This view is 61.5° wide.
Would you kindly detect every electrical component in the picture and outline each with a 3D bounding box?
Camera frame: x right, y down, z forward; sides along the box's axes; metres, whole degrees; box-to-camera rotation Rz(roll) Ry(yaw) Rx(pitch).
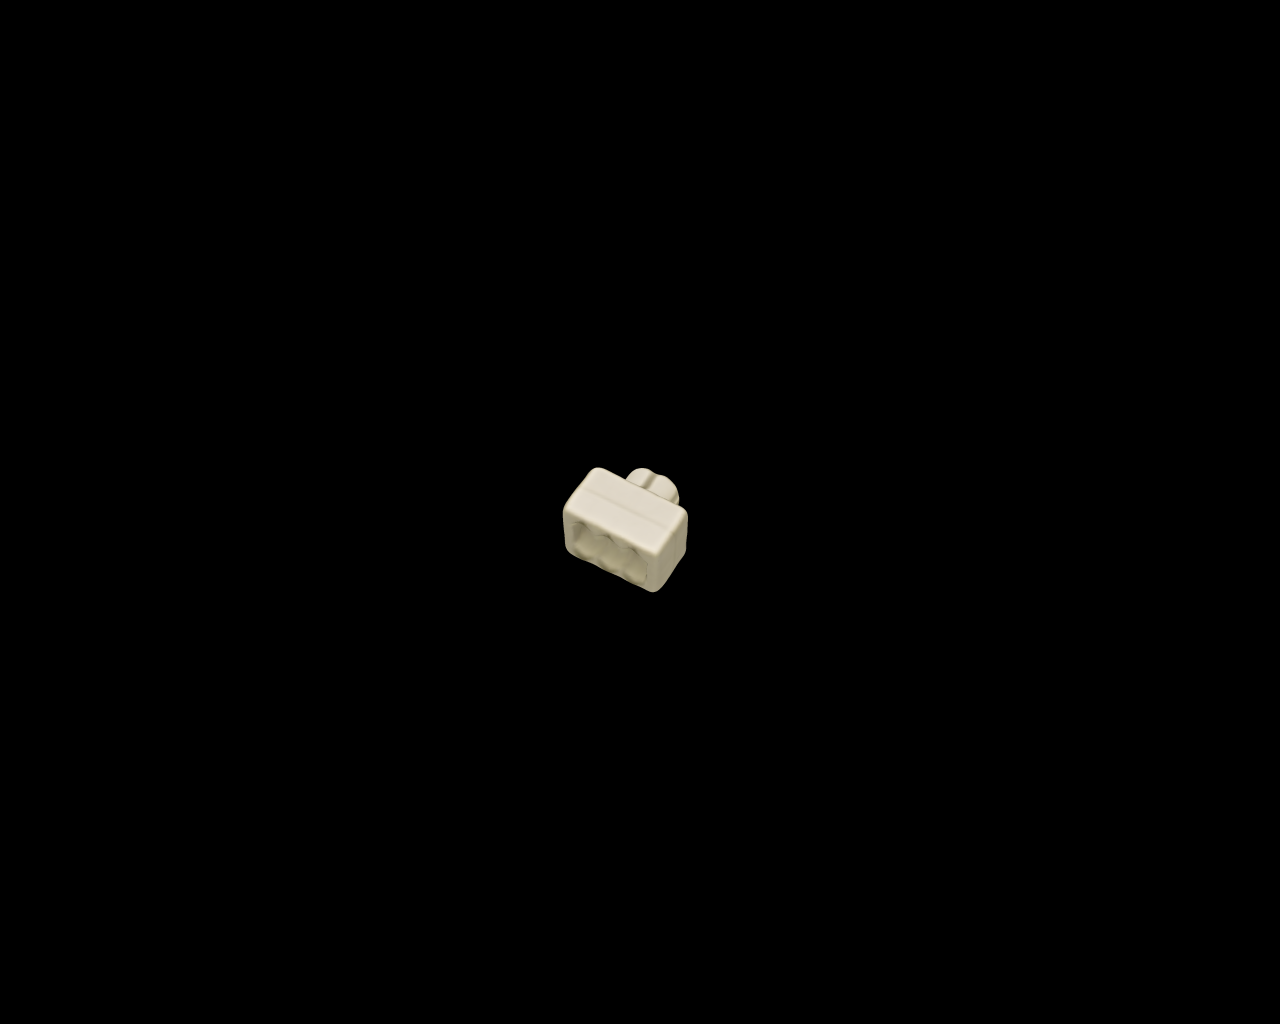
[{"bbox_3d":[0.001,-0.003,0.650,0.066,0.077,0.047,26,-30,17],"label":"electrical component"}]
